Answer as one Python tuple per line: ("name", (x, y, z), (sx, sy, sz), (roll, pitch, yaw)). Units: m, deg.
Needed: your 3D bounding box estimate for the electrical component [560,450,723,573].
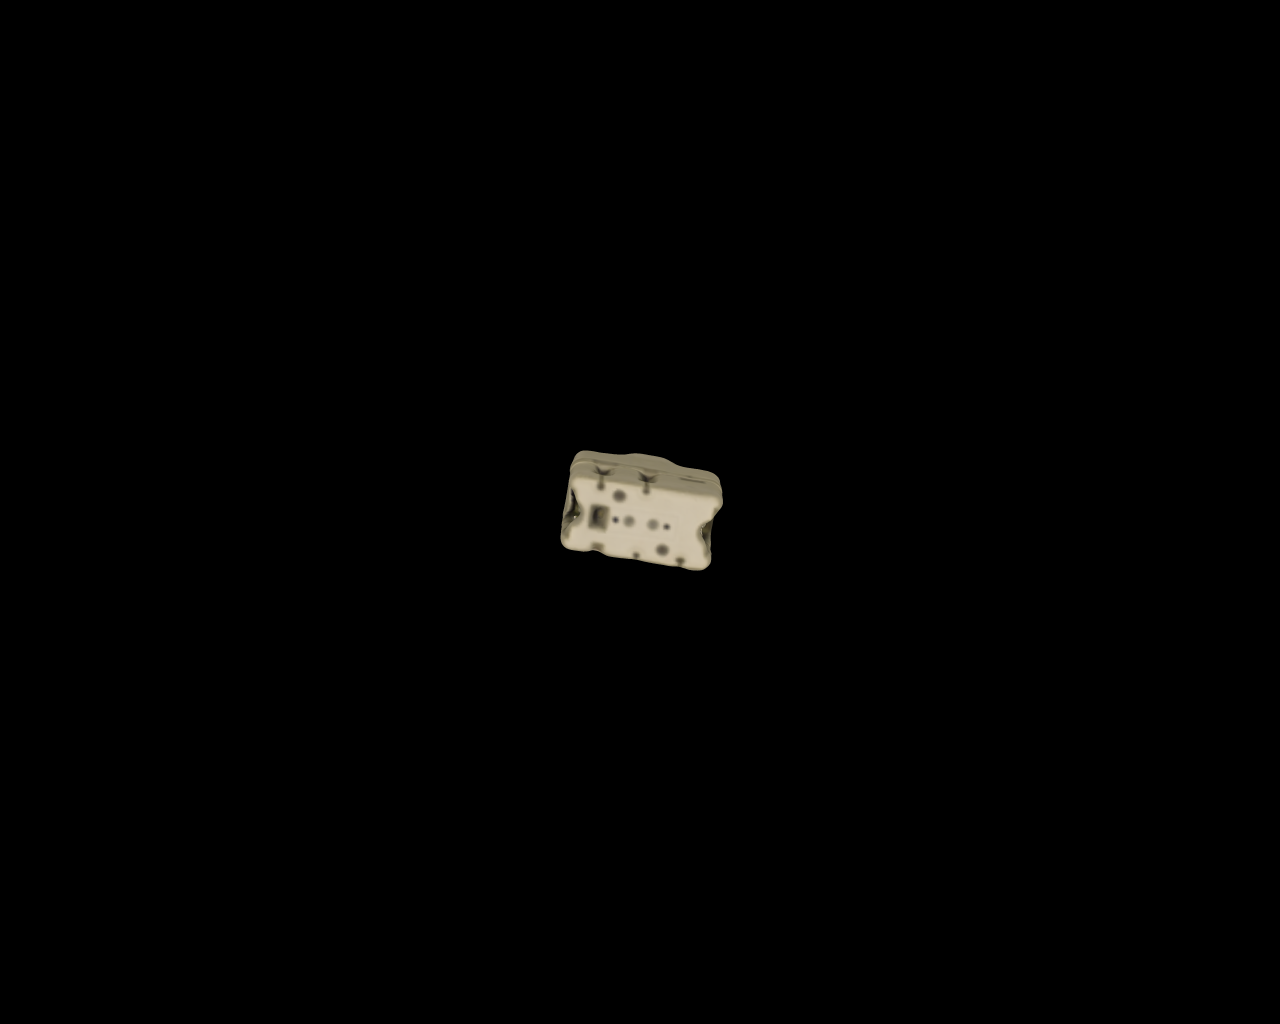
("electrical component", (0.001, -0.003, 0.650), (0.089, 0.050, 0.056), (10, 20, -3))
